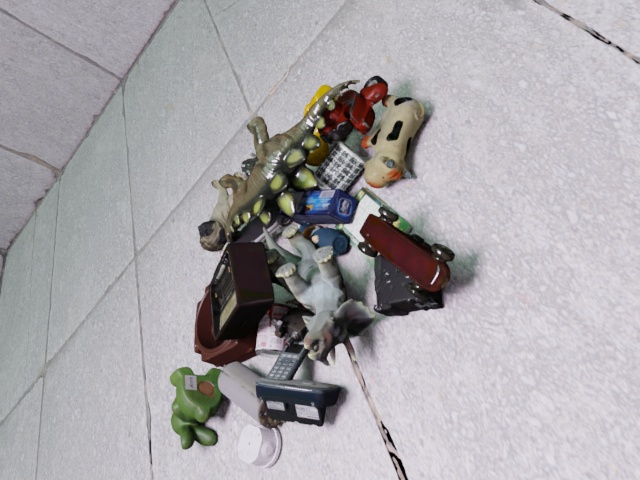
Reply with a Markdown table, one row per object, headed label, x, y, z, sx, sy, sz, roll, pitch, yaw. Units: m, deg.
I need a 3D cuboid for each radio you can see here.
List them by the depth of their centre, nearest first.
| label | x | y | z | sx | sy | sz | roll | pitch | yaw |
| --- | --- | --- | --- | --- | --- | --- | --- | --- | --- |
| radio | -0.160 | 0.102 | 1.043 | 0.229 | 0.073 | 0.131 | 129 | 133 | -55 |

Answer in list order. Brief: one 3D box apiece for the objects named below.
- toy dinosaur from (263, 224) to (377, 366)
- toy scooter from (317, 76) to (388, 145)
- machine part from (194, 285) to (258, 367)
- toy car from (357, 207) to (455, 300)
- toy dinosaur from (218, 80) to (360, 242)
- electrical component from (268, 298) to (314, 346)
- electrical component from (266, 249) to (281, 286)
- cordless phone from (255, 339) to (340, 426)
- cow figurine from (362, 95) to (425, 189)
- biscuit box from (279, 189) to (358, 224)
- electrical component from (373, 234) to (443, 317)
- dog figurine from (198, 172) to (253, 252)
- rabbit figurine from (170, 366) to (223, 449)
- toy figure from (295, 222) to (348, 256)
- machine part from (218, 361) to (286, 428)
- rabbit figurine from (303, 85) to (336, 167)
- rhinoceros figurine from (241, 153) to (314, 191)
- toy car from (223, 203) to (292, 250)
| label | x | y | z | sx | sy | sz | roll | pitch | yaw |
| --- | --- | --- | --- | --- | --- | --- | --- | --- | --- |
| toy dinosaur | -0.012 | 0.086 | 1.042 | 0.131 | 0.192 | 0.405 | -31 | 23 | -3 |
| toy scooter | 0.060 | -0.247 | 1.090 | 0.184 | 0.075 | 0.135 | -27 | 39 | 34 |
| machine part | -0.204 | 0.178 | 1.245 | 0.201 | 0.087 | 0.201 | -30 | 51 | 34 |
| toy car | 0.138 | 0.018 | 0.887 | 0.202 | 0.053 | 0.089 | 41 | 110 | 47 |
| toy dinosaur | -0.083 | -0.162 | 1.127 | 0.471 | 0.105 | 0.199 | -56 | 49 | 25 |
| electrical component | -0.054 | 0.161 | 1.085 | 0.078 | 0.045 | 0.102 | 21 | 44 | 41 |
| electrical component | -0.104 | 0.061 | 1.207 | 0.119 | 0.074 | 0.047 | 32 | 93 | 48 |
| cordless phone | -0.024 | 0.247 | 1.011 | 0.147 | 0.088 | 0.184 | 0 | 32 | 22 |
| cow figurine | 0.147 | -0.191 | 1.067 | 0.127 | 0.085 | 0.195 | 23 | 86 | 58 |
| biscuit box | -0.007 | -0.071 | 1.169 | 0.203 | 0.062 | 0.059 | 4 | 71 | 55 |
| electrical component | 0.152 | 0.060 | 0.936 | 0.115 | 0.058 | 0.134 | -19 | 56 | 39 |
| dog figurine | -0.206 | -0.058 | 1.333 | 0.172 | 0.121 | 0.191 | -17 | 48 | 24 |
| rabbit figurine | -0.280 | 0.390 | 1.214 | 0.170 | 0.121 | 0.159 | -59 | 42 | 34 |
| toy figure | -0.003 | -0.005 | 1.139 | 0.155 | 0.064 | 0.058 | 19 | 73 | 55 |
| machine part | -0.139 | 0.314 | 1.101 | 0.243 | 0.079 | 0.079 | 14 | 80 | 50 |
| rabbit figurine | -0.007 | -0.248 | 1.239 | 0.162 | 0.122 | 0.173 | -3 | 68 | 52 |
| rhinoceros figurine | -0.105 | -0.156 | 1.287 | 0.191 | 0.112 | 0.073 | 16 | 83 | 33 |
| toy car | -0.141 | -0.024 | 1.268 | 0.202 | 0.056 | 0.074 | -43 | 56 | -15 |
